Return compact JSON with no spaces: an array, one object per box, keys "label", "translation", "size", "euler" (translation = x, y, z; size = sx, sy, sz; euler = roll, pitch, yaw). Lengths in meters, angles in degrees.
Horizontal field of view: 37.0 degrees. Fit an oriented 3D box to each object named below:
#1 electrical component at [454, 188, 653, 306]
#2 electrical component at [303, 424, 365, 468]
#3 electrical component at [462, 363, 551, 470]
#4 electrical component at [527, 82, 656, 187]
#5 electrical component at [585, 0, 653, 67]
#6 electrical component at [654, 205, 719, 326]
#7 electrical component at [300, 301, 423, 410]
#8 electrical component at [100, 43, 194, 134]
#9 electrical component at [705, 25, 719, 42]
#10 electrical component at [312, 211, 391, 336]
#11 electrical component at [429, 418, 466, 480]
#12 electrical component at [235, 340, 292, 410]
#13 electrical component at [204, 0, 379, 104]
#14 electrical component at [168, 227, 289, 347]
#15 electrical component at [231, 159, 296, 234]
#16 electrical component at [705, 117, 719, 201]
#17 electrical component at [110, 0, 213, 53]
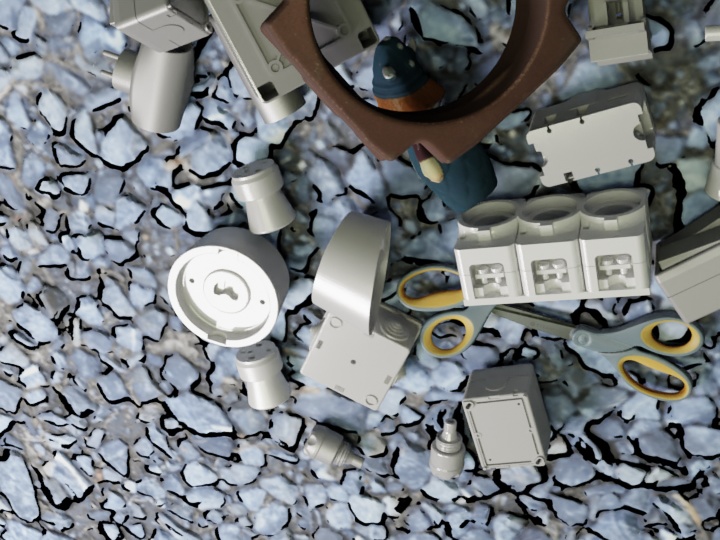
[{"label":"electrical component","translation":[0.161,-0.023,0.887],"size":[0.150,0.089,0.061],"euler":[-4,117,19]},{"label":"electrical component","translation":[-0.025,0.183,1.094],"size":[0.061,0.035,0.035],"euler":[26,123,-2]},{"label":"electrical component","translation":[0.140,0.140,1.003],"size":[0.062,0.061,0.096],"euler":[-9,116,21]},{"label":"electrical component","translation":[0.184,-0.109,0.851],"size":[0.089,0.055,0.050],"euler":[-14,114,23]},{"label":"electrical component","translation":[0.192,-0.187,0.798],"size":[0.042,0.081,0.063],"euler":[-4,95,19]},{"label":"electrical component","translation":[0.291,-0.011,0.871],"size":[0.096,0.061,0.061],"euler":[-30,107,28]},{"label":"electrical component","translation":[0.000,0.074,1.015],"size":[0.100,0.048,0.099],"euler":[27,123,0]},{"label":"electrical component","translation":[-0.189,-0.169,0.936],"size":[0.079,0.044,0.077],"euler":[20,123,5]},{"label":"electrical component","translation":[0.287,-0.176,0.794],"size":[0.061,0.035,0.035],"euler":[1,119,19]},{"label":"electrical component","translation":[0.000,0.000,0.944],"size":[0.064,0.099,0.099],"euler":[23,123,10]},{"label":"electrical component","translation":[0.087,0.173,1.055],"size":[0.035,0.035,0.061],"euler":[9,118,12]},{"label":"electrical component","translation":[-0.096,0.103,1.063],"size":[0.045,0.045,0.055],"euler":[-5,117,19]},{"label":"electrical component","translation":[-0.057,-0.204,0.846],"size":[0.109,0.056,0.108],"euler":[-28,110,0]},{"label":"electrical component","translation":[-0.118,0.011,1.008],"size":[0.108,0.060,0.108],"euler":[7,121,13]},{"label":"electrical component","translation":[-0.087,-0.066,0.964],"size":[0.045,0.045,0.055],"euler":[-10,115,21]},{"label":"electrical component","translation":[0.294,-0.085,0.841],"size":[0.044,0.044,0.065],"euler":[12,126,10]},{"label":"electrical component","translation":[-0.165,-0.232,0.867],"size":[0.061,0.062,0.096],"euler":[-15,75,23]}]
